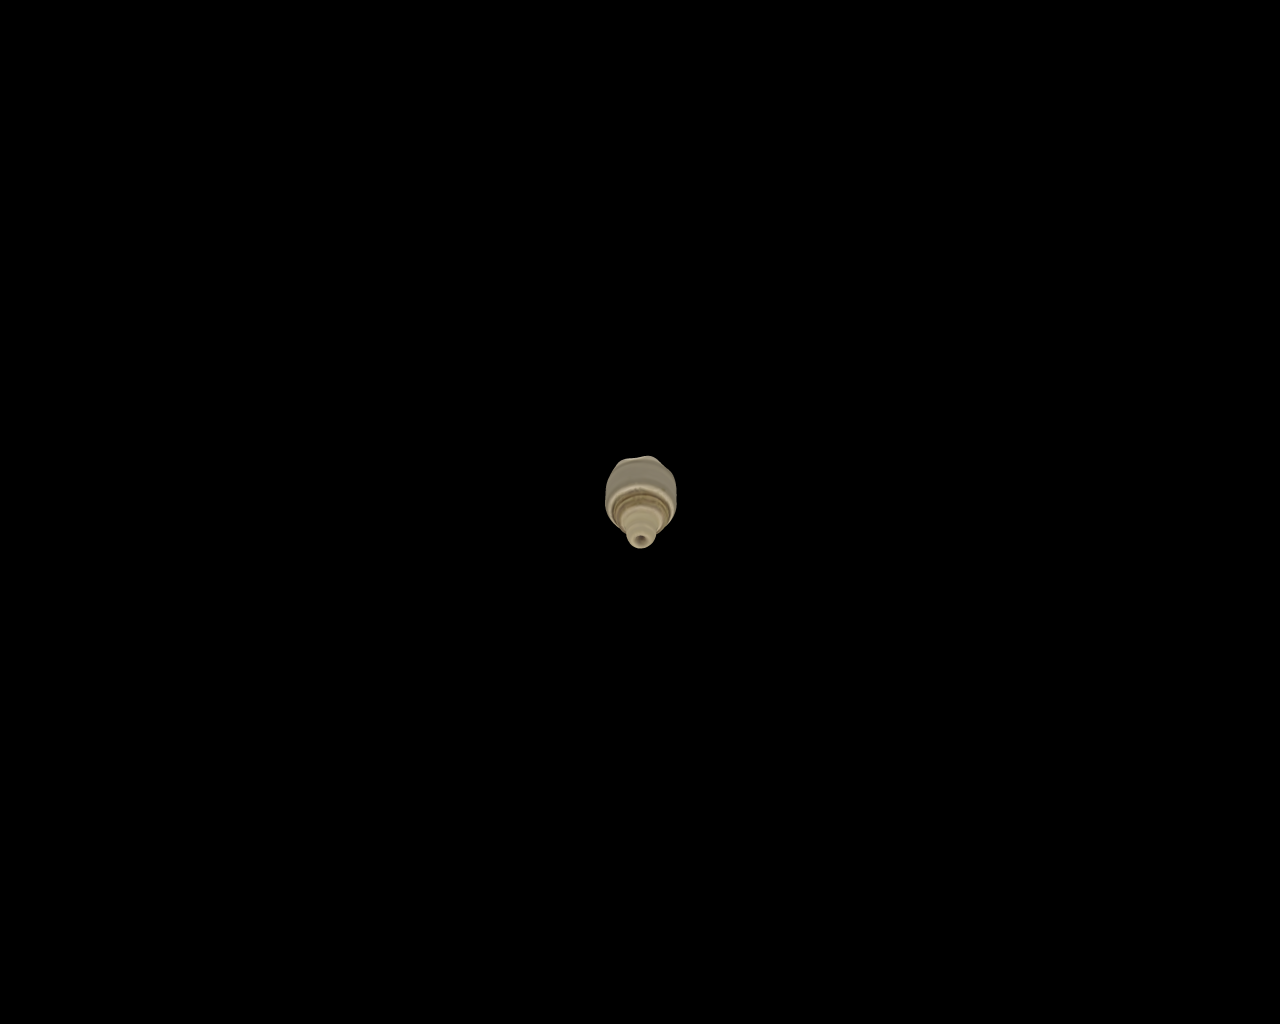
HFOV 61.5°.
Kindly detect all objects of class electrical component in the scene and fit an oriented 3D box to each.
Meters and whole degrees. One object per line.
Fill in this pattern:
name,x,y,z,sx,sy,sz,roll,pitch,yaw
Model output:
electrical component,0.001,-0.003,0.650,0.043,0.043,0.062,0,40,0
